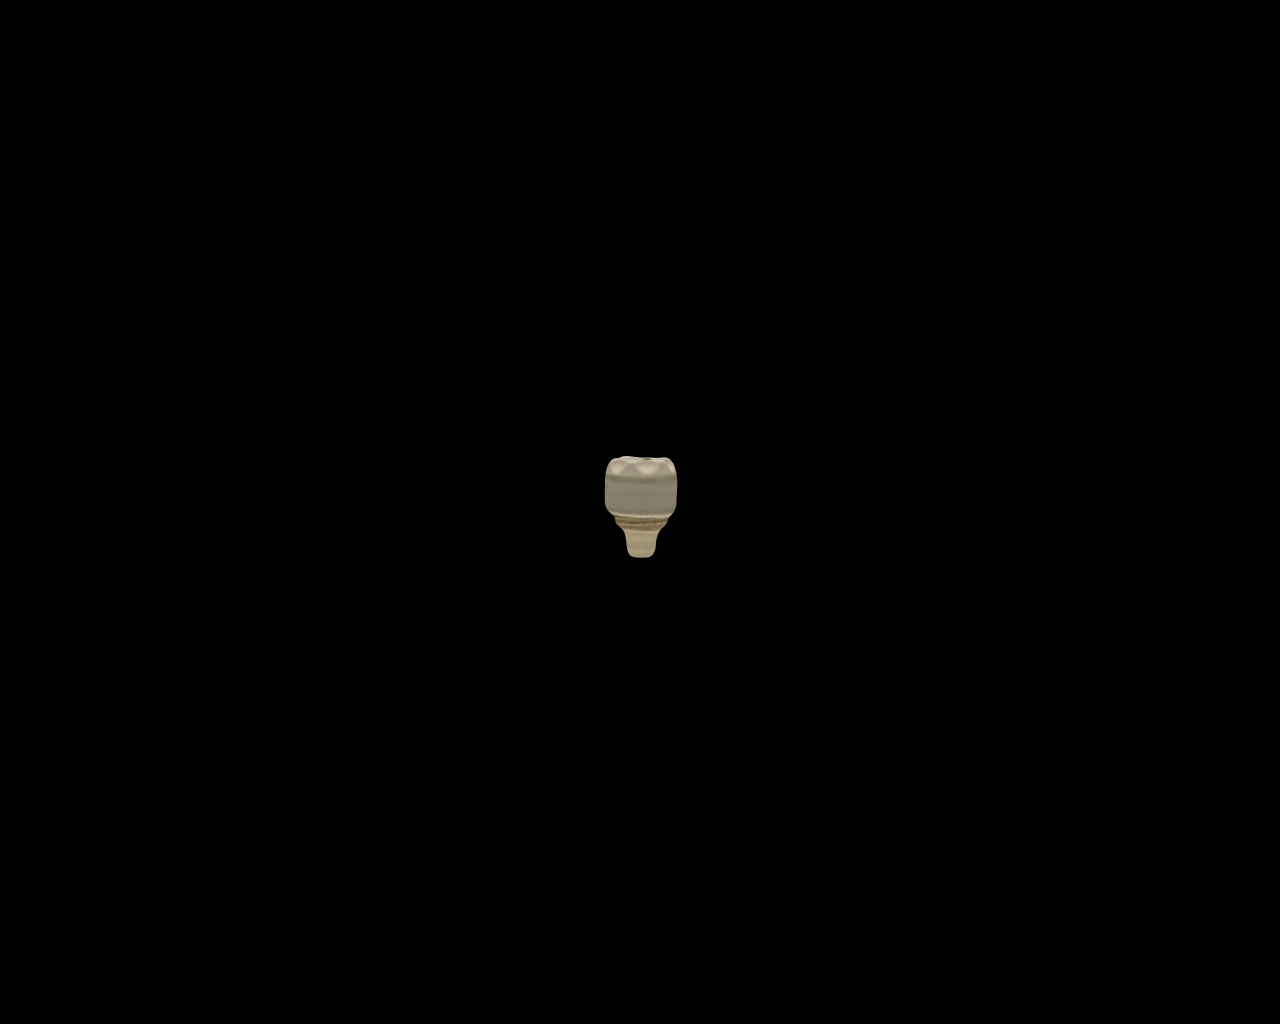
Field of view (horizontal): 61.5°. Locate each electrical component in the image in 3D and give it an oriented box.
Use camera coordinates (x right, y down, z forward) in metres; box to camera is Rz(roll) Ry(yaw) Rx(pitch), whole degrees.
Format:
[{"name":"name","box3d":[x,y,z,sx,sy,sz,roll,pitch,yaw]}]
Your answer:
[{"name":"electrical component","box3d":[0.001,-0.003,0.650,0.043,0.062,0.043,0,7,0]}]
